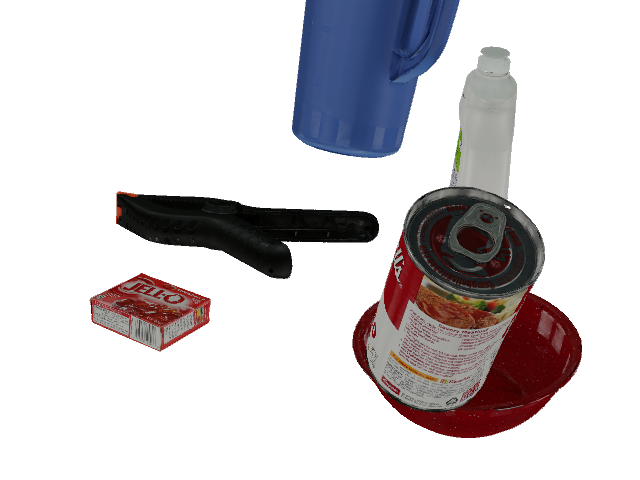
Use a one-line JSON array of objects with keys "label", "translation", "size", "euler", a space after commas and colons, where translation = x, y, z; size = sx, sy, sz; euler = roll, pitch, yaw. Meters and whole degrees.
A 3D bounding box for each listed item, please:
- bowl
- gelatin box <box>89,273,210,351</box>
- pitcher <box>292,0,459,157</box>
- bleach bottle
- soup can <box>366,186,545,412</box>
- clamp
[{"label": "bowl", "translation": [0.104, 0.092, 0.769], "size": [0.162, 0.055, 0.162], "euler": [-2, 30, 1]}, {"label": "gelatin box", "translation": [-0.161, 0.065, 1.010], "size": [0.089, 0.030, 0.073], "euler": [19, 27, 28]}, {"label": "pitcher", "translation": [0.050, -0.202, 0.993], "size": [0.145, 0.243, 0.149], "euler": [11, 16, 3]}, {"label": "bleach bottle", "translation": [0.162, -0.069, 1.080], "size": [0.068, 0.251, 0.102], "euler": [2, 32, -1]}, {"label": "soup can", "translation": [0.064, 0.032, 0.535], "size": [0.068, 0.068, 0.102], "euler": [0, -40, -12]}, {"label": "clamp", "translation": [-0.076, -0.009, 0.829], "size": [0.210, 0.036, 0.164], "euler": [8, 13, 18]}]
